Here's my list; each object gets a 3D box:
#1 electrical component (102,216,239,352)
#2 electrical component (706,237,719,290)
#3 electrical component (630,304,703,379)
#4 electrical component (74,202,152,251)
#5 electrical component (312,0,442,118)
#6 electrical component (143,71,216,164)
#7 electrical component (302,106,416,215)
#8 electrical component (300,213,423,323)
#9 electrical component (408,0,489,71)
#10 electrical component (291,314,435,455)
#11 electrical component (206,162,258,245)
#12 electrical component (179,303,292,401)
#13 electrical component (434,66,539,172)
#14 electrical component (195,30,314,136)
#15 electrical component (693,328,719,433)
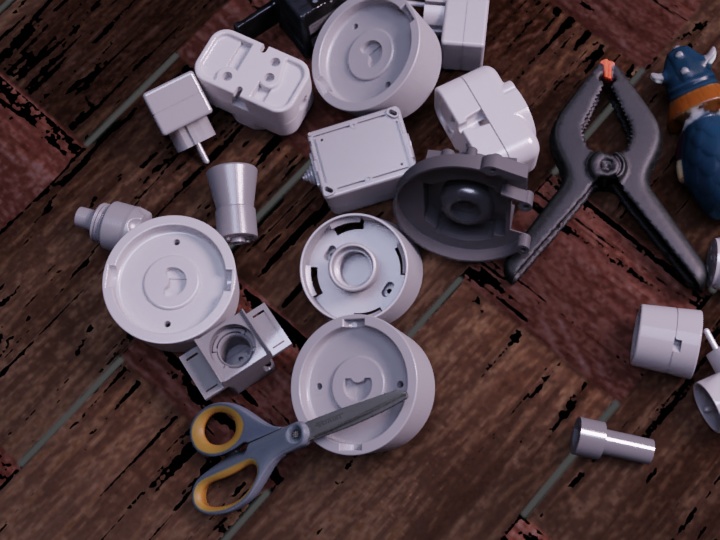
[{"bbox_3d":[-0.151,0.016,0.886,0.108,0.060,0.108,-1,71,3],"label":"electrical component"},{"bbox_3d":[0.314,-0.003,0.875,0.055,0.045,0.045,6,72,6],"label":"electrical component"},{"bbox_3d":[0.243,0.055,0.855,0.047,0.055,0.055,10,72,10],"label":"electrical component"},{"bbox_3d":[-0.212,-0.038,0.917,0.062,0.043,0.043,15,73,9],"label":"electrical component"},{"bbox_3d":[0.019,-0.180,0.932,0.108,0.060,0.108,-8,74,31],"label":"electrical component"},{"bbox_3d":[-0.151,-0.127,0.936,0.047,0.066,0.076,-28,101,-7],"label":"electrical component"},{"bbox_3d":[-0.001,-0.089,0.916,0.096,0.061,0.061,-16,74,4],"label":"electrical component"},{"bbox_3d":[0.000,0.000,0.894,0.099,0.064,0.099,-1,83,11],"label":"electrical component"},{"bbox_3d":[0.076,-0.227,0.962,0.076,0.047,0.083,6,72,5],"label":"electrical component"},{"bbox_3d":[0.007,0.093,0.846,0.108,0.060,0.108,-6,76,25],"label":"electrical component"},{"bbox_3d":[-0.107,-0.054,0.918,0.044,0.044,0.065,-7,76,1],"label":"electrical component"},{"bbox_3d":[-0.098,0.068,0.864,0.081,0.063,0.042,-32,73,-7],"label":"electrical component"},{"bbox_3d":[0.111,-0.122,0.921,0.059,0.053,0.095,-26,72,-5],"label":"electrical component"},{"bbox_3d":[-0.091,-0.161,0.942,0.095,0.059,0.053,25,75,11],"label":"electrical component"},{"bbox_3d":[0.300,0.078,0.849,0.077,0.044,0.079,-22,72,-4],"label":"electrical component"}]
